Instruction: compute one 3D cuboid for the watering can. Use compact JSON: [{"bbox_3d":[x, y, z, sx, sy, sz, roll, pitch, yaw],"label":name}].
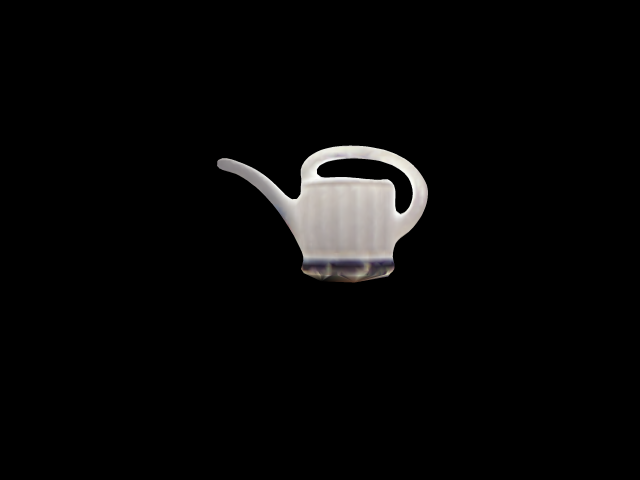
[{"bbox_3d":[0.003,-0.043,0.850,0.347,0.225,0.104,0,-2,4],"label":"watering can"}]
